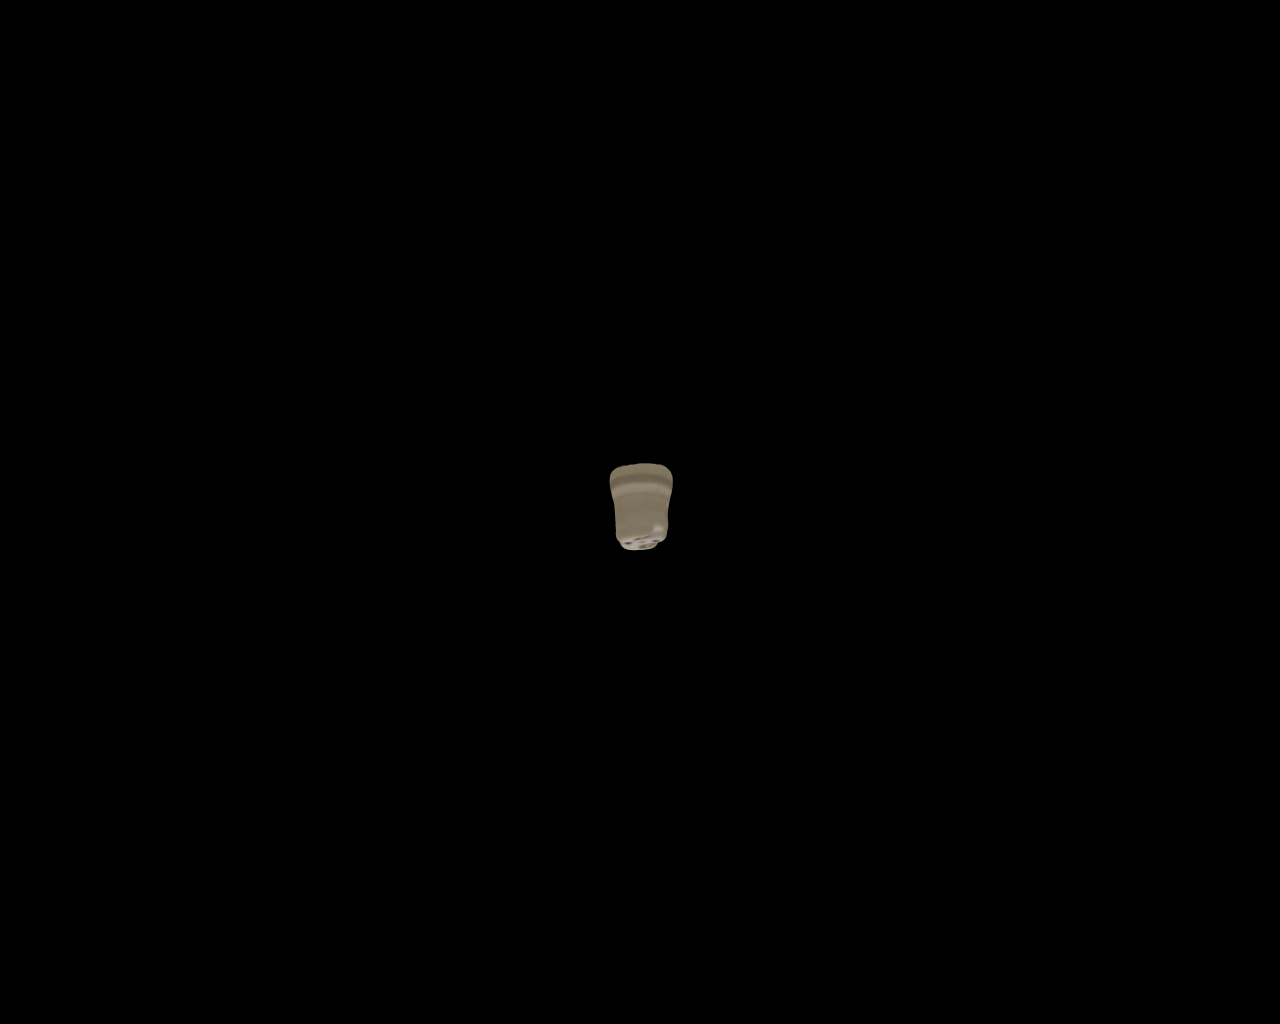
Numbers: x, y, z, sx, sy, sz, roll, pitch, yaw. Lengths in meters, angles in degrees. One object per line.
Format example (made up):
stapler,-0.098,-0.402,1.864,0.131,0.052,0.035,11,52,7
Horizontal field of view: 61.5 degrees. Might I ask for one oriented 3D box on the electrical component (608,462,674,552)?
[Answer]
electrical component,0.001,-0.003,0.650,0.040,0.046,0.040,0,-18,0
